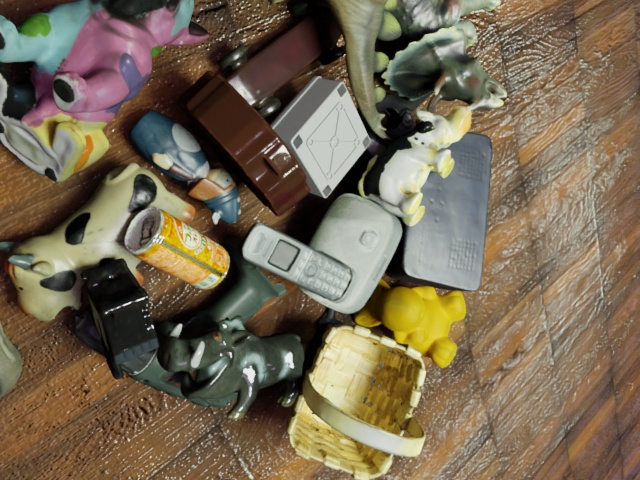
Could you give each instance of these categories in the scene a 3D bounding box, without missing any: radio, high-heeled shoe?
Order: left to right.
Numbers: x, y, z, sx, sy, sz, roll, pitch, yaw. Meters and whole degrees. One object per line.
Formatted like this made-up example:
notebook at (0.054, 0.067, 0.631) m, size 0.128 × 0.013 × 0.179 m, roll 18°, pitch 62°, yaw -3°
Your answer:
high-heeled shoe at (0.025, -0.059, 0.765) m, size 0.145 × 0.086 × 0.248 m, roll -16°, pitch 108°, yaw -26°
radio at (0.171, -0.045, 0.782) m, size 0.131 × 0.073 × 0.229 m, roll 9°, pitch 82°, yaw -17°

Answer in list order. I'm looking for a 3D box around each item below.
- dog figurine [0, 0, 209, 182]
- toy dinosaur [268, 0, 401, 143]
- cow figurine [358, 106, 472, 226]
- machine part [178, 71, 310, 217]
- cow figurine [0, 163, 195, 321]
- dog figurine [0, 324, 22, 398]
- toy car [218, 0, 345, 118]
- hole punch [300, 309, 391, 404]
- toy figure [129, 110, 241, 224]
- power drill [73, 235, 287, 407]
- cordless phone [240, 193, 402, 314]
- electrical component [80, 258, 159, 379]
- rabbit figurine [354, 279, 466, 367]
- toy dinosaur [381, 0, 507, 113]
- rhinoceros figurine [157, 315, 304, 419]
dog figurine at (-0.210, -0.180, 0.542) m, size 0.108 × 0.191 × 0.219 m, roll 37°, pitch 46°, yaw 0°
toy dinosaur at (0.038, -0.323, 0.605) m, size 0.198 × 0.105 × 0.470 m, roll -18°, pitch 123°, yaw -27°
cow figurine at (0.126, -0.112, 0.708) m, size 0.167 × 0.098 × 0.068 m, roll -57°, pitch 158°, yaw -5°
machine part at (-0.085, -0.103, 0.607) m, size 0.056 × 0.180 × 0.179 m, roll -42°, pitch 123°, yaw -6°
cow figurine at (-0.242, 0.002, 0.571) m, size 0.195 × 0.086 × 0.127 m, roll -53°, pitch 132°, yaw -12°
dog figurine at (-0.329, 0.079, 0.472) m, size 0.121 × 0.172 × 0.190 m, roll -33°, pitch 111°, yaw -15°
toy car at (-0.047, -0.233, 0.685) m, size 0.202 × 0.053 × 0.089 m, roll -47°, pitch 118°, yaw -24°
hole punch at (0.041, 0.190, 0.827) m, size 0.115 × 0.092 × 0.142 m, roll 23°, pitch 90°, yaw -35°
toy figure at (-0.146, -0.080, 0.617) m, size 0.154 × 0.058 × 0.064 m, roll 42°, pitch 56°, yaw -14°
power drill at (-0.149, 0.094, 0.665) m, size 0.207 × 0.086 × 0.231 m, roll -53°, pitch 127°, yaw -20°
cordless phone at (-0.001, -0.003, 0.674) m, size 0.184 × 0.089 × 0.146 m, roll 27°, pitch 92°, yaw -31°
electrical component at (-0.201, 0.088, 0.548) m, size 0.048 × 0.075 × 0.119 m, roll -22°, pitch 130°, yaw -29°
rabbit figurine at (0.136, 0.108, 0.835) m, size 0.173 × 0.163 × 0.122 m, roll 31°, pitch 82°, yaw -60°
toy dinosaur at (0.132, -0.358, 0.750) m, size 0.192 × 0.131 × 0.404 m, roll -31°, pitch 100°, yaw -21°
rhinoceros figurine at (-0.097, 0.144, 0.631) m, size 0.190 × 0.073 × 0.112 m, roll 10°, pitch 101°, yaw -40°
